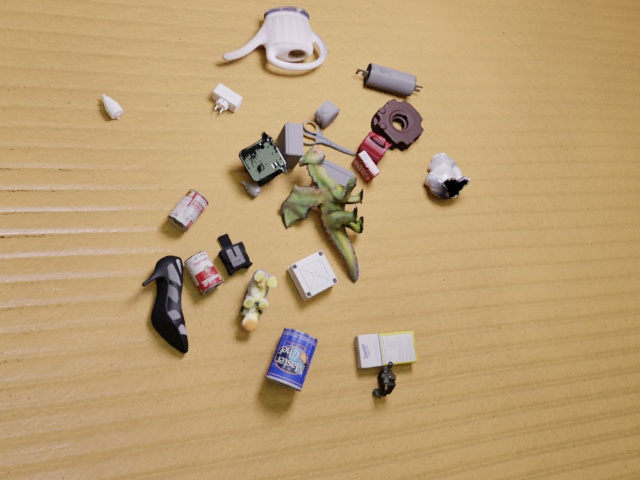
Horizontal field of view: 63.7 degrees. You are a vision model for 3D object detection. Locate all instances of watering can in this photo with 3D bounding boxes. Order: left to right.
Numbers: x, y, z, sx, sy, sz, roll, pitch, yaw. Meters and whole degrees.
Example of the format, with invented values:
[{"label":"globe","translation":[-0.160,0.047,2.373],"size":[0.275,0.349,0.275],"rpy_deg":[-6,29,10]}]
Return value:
[{"label":"watering can","translation":[-0.145,-0.658,1.682],"size":[0.348,0.227,0.102],"rpy_deg":[-1,-18,-17]}]

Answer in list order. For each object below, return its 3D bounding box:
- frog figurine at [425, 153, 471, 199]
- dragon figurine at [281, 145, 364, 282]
[{"label":"frog figurine","translation":[0.409,-0.215,1.723],"size":[0.138,0.120,0.163],"rpy_deg":[-20,44,-13]},{"label":"dragon figurine","translation":[0.005,-0.077,1.538],"size":[0.243,0.408,0.123],"rpy_deg":[3,7,12]}]
